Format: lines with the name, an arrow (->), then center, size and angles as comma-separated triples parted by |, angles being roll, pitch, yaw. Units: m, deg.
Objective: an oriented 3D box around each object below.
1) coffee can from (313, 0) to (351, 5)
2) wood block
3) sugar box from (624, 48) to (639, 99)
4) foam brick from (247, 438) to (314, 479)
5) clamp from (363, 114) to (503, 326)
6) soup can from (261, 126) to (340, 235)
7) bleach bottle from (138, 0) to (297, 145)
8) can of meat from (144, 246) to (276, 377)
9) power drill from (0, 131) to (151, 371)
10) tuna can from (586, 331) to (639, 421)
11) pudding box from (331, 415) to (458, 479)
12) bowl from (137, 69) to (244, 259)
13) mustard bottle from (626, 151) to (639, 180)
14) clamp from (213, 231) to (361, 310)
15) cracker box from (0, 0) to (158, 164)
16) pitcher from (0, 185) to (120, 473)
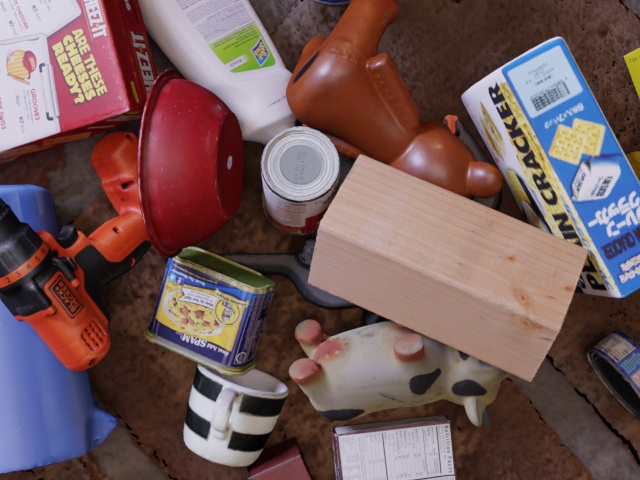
coffee can -> 0.017, -0.272, 0.937 | 0.102, 0.140, 0.103 | 0, 90, -3
wood block -> 0.104, 0.022, 0.892 | 0.206, 0.091, 0.090 | 23, 54, 9
sugar box -> 0.340, -0.100, 0.979 | 0.048, 0.093, 0.176 | -18, 91, -2
foam brick -> -0.033, 0.219, 0.968 | 0.051, 0.078, 0.053 | -24, 94, -4
clamp -> 0.113, -0.009, 0.995 | 0.164, 0.036, 0.210 | -7, 88, 3
soup can -> -0.018, -0.050, 0.921 | 0.068, 0.102, 0.068 | 0, 75, -2
bleach bottle -> -0.099, -0.179, 0.962 | 0.102, 0.068, 0.251 | -34, 94, -29
can of meat -> -0.097, 0.062, 0.955 | 0.102, 0.057, 0.084 | 21, 104, 16
power drill -> -0.206, -0.011, 0.901 | 0.184, 0.057, 0.187 | 59, 43, -24
tuna can -> 0.286, 0.125, 0.981 | 0.033, 0.086, 0.086 | -37, 92, -5
pudding box -> 0.071, 0.215, 0.994 | 0.113, 0.039, 0.090 | -6, 89, -5
bowl -> -0.102, -0.064, 0.907 | 0.055, 0.162, 0.162 | 2, 90, 11
mustard bottle -> 0.308, -0.034, 0.927 | 0.058, 0.191, 0.096 | 5, 90, -3
clamp -> -0.006, 0.001, 0.982 | 0.171, 0.039, 0.120 | 23, 93, 6
cracker box -> -0.254, -0.161, 0.919 | 0.214, 0.072, 0.164 | -14, 92, 23
pitcher -> -0.283, 0.081, 0.932 | 0.148, 0.145, 0.243 | -6, 86, -48
